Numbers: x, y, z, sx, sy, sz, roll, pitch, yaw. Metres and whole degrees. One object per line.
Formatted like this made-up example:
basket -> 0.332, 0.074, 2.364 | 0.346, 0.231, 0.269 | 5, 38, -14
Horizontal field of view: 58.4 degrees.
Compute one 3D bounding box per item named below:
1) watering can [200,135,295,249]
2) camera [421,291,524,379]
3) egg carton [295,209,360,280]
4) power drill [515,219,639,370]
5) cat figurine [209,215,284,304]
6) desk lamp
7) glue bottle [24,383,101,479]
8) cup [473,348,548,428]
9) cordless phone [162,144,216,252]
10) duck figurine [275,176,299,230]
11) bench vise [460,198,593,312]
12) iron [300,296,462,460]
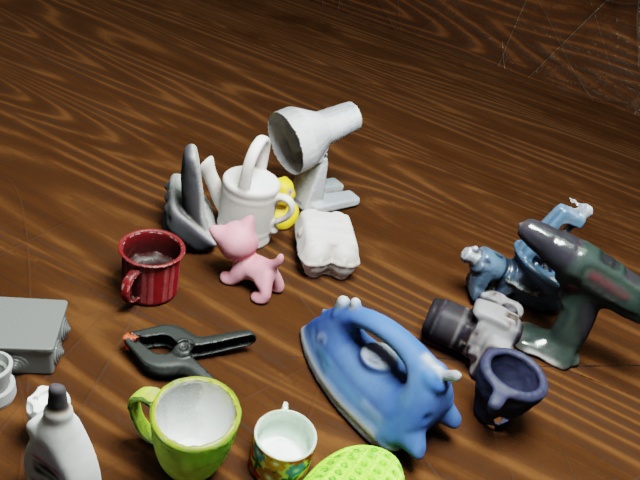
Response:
watering can -> -0.126, -0.089, 0.978 | 0.173, 0.194, 0.101 | 7, 34, -11
camera -> 0.237, 0.127, 0.888 | 0.136, 0.101, 0.143 | 23, 35, 12
egg carton -> 0.009, 0.004, 1.008 | 0.107, 0.069, 0.150 | 5, 35, -14
power drill -> 0.386, 0.093, 0.896 | 0.229, 0.208, 0.076 | 24, 35, 13
cat figurine -> -0.111, 0.020, 0.894 | 0.127, 0.118, 0.067 | 26, 35, 17
desk lamp -> -0.005, -0.164, 1.114 | 0.204, 0.213, 0.117 | -15, 43, -36
glue bottle -> -0.246, 0.194, 0.541 | 0.078, 0.173, 0.037 | 23, 35, 13
cup -> 0.241, 0.214, 0.768 | 0.091, 0.095, 0.118 | 31, 37, 22
cordless phone -> -0.211, -0.088, 0.951 | 0.094, 0.185, 0.147 | 1, 36, -20
duck figurine -> -0.073, -0.080, 1.083 | 0.077, 0.086, 0.104 | 10, 34, -6
bench vise -> 0.355, 0.029, 0.967 | 0.208, 0.220, 0.121 | -1, 37, -22
iron -> 0.071, 0.151, 0.753 | 0.119, 0.141, 0.257 | -21, 48, -41
